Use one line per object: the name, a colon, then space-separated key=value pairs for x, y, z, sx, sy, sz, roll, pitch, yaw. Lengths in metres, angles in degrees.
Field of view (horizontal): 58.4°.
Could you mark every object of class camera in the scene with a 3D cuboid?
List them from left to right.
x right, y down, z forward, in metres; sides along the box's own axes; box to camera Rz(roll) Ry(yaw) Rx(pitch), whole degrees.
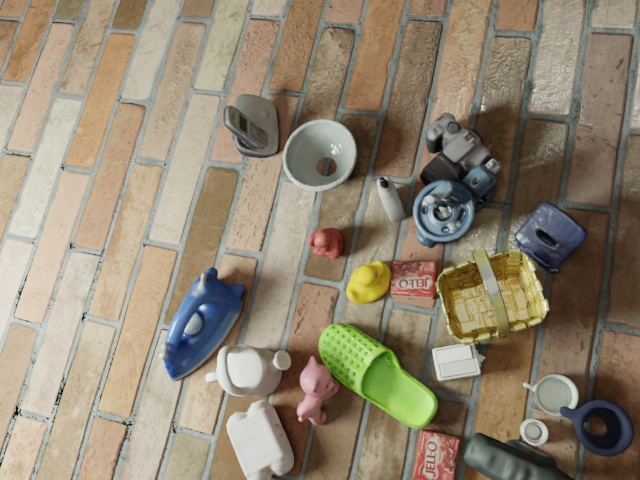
camera: x=0.262 y=-0.173 z=1.183 sx=0.137 sy=0.101 sz=0.143 roll=-43 pitch=70 yaw=0

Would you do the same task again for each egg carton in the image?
egg carton: x=-0.118 y=0.404 z=1.143 sx=0.107 sy=0.069 sz=0.150 roll=-31 pitch=70 yaw=5

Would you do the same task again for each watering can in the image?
watering can: x=-0.144 y=0.252 z=1.123 sx=0.173 sy=0.194 sz=0.100 roll=-36 pitch=70 yaw=3

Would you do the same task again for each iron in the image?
iron: x=-0.271 y=0.181 z=1.202 sx=0.118 sy=0.142 sz=0.258 roll=27 pitch=84 yaw=19

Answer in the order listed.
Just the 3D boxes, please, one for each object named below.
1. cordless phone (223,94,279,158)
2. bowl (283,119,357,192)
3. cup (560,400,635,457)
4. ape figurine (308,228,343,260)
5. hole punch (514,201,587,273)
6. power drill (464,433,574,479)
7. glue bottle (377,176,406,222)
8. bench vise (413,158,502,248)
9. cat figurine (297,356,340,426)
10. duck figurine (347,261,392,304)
cordless phone: x=-0.161 y=-0.273 z=1.272 sx=0.094 sy=0.185 sz=0.147 roll=-9 pitch=73 yaw=12
bowl: x=0.006 y=-0.176 z=1.263 sx=0.167 sy=0.075 sz=0.167 roll=-4 pitch=75 yaw=13
cup: x=0.474 y=0.321 z=1.000 sx=0.117 sy=0.095 sz=0.092 roll=19 pitch=81 yaw=18
ape figurine: x=0.011 y=0.004 z=1.204 sx=0.076 sy=0.092 sz=0.077 roll=-40 pitch=70 yaw=1
hole punch: x=0.440 y=-0.003 z=1.098 sx=0.108 sy=0.091 sz=0.101 roll=43 pitch=89 yaw=20
power drill: x=0.355 y=0.392 z=0.951 sx=0.229 sy=0.209 sz=0.076 roll=22 pitch=82 yaw=19
glue bottle: x=0.138 y=-0.094 z=1.155 sx=0.037 sy=0.173 sz=0.078 roll=-22 pitch=71 yaw=8
bench vise: x=0.254 y=-0.092 z=1.100 sx=0.121 sy=0.220 sz=0.207 roll=29 pitch=84 yaw=20
cat figurine: x=-0.012 y=0.296 z=1.118 sx=0.067 sy=0.118 sz=0.128 roll=19 pitch=81 yaw=18
duck figurine: x=0.095 y=0.082 z=1.165 sx=0.104 sy=0.086 sz=0.077 roll=-42 pitch=70 yaw=1
